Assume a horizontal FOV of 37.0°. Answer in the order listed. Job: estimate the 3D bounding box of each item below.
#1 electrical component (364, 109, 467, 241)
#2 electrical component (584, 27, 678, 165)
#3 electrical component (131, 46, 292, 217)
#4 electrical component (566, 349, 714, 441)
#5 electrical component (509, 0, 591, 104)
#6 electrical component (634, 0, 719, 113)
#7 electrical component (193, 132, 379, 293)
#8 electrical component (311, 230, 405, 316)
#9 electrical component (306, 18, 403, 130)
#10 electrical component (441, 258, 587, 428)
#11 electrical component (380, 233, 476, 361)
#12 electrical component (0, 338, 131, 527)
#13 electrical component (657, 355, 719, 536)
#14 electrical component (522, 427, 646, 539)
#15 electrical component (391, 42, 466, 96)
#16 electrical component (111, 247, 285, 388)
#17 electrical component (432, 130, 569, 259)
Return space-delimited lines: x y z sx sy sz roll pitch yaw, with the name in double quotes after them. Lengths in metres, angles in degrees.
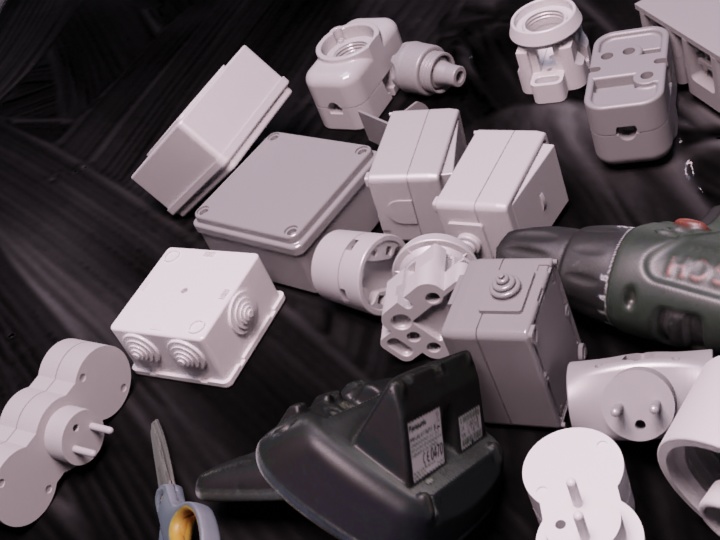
0.050 -0.074 0.783 0.061 0.061 0.096 0 44 20 "electrical component"
0.195 -0.121 0.768 0.054 0.059 0.095 -4 43 23 "electrical component"
-0.122 -0.112 0.882 0.109 0.056 0.108 -33 21 52 "electrical component"
0.149 0.069 0.569 0.077 0.043 0.079 -7 -1 20 "electrical component"
0.152 -0.179 0.857 0.058 0.057 0.078 -2 44 25 "electrical component"
0.315 -0.192 0.787 0.186 0.060 0.105 -28 39 -4 "electrical component"
-0.049 -0.046 0.806 0.109 0.056 0.108 14 52 37 "electrical component"
0.000 0.000 0.733 0.047 0.055 0.055 12 51 41 "electrical component"
-0.002 -0.173 0.925 0.054 0.059 0.095 7 48 33 "electrical component"
0.084 0.037 0.614 0.061 0.096 0.061 0 44 29 "electrical component"
0.048 0.014 0.685 0.078 0.058 0.057 -41 25 34 "electrical component"
-0.195 0.107 0.709 0.074 0.052 0.138 7 48 33 "electrical component"
0.188 0.097 0.490 0.108 0.108 0.060 24 65 43 "electrical component"
0.110 0.130 0.515 0.052 0.073 0.138 -15 40 11 "electrical component"
0.060 -0.167 0.900 0.062 0.043 0.043 21 57 39 "electrical component"
-0.115 0.030 0.760 0.100 0.048 0.099 4 47 31 "electrical component"
0.096 -0.043 0.726 0.061 0.061 0.096 6 47 32 "electrical component"
